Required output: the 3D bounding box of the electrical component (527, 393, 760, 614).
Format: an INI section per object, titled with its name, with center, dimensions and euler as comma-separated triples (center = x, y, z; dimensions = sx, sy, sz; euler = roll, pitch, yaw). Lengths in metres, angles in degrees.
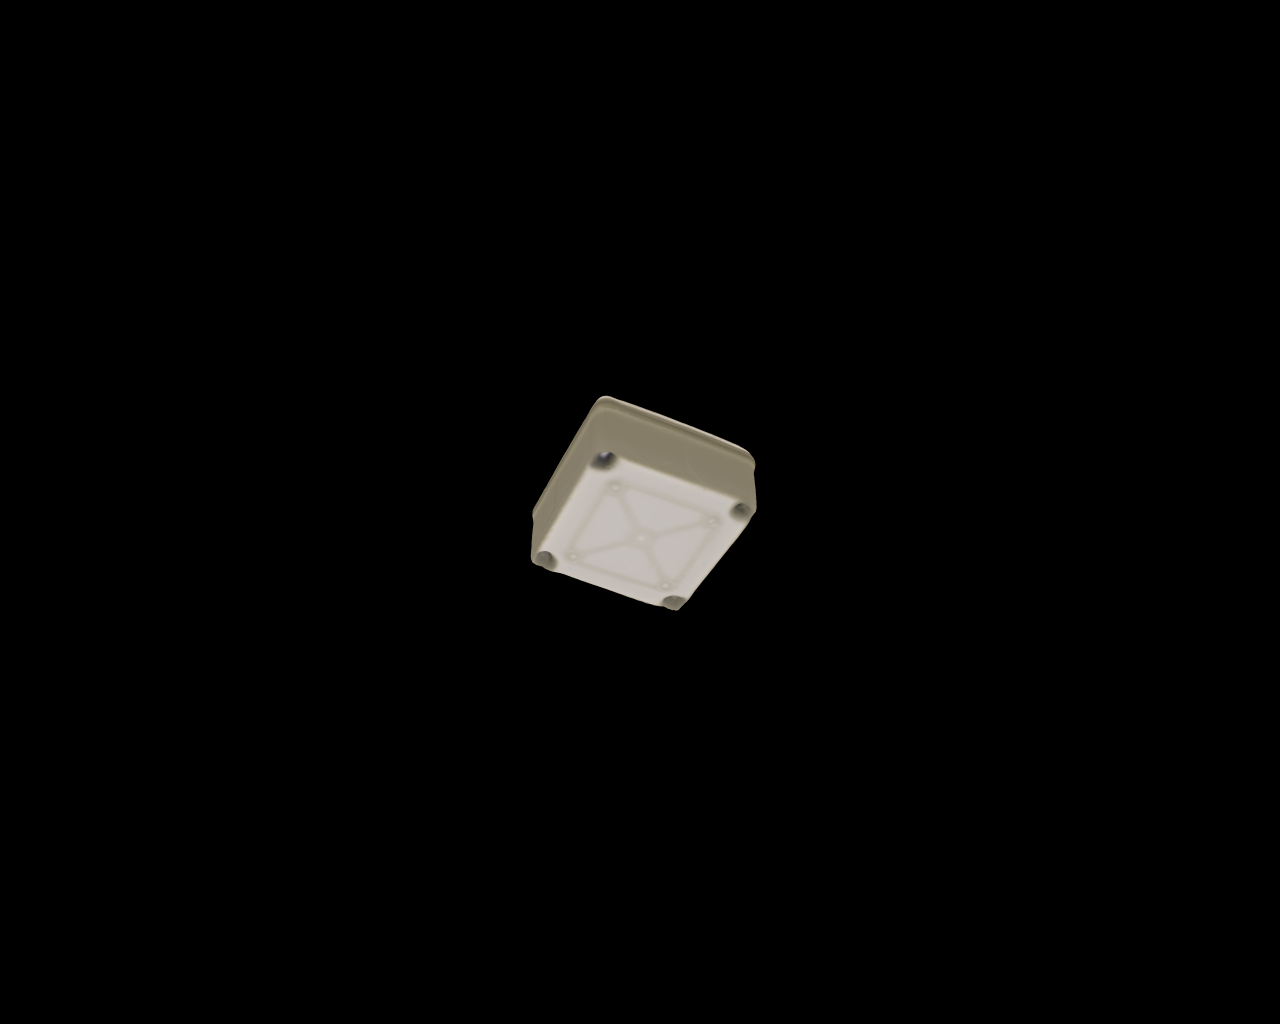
[electrical component]
center = 0.001, -0.003, 0.650
dimensions = 0.109, 0.056, 0.108
euler = 20, -50, -17
